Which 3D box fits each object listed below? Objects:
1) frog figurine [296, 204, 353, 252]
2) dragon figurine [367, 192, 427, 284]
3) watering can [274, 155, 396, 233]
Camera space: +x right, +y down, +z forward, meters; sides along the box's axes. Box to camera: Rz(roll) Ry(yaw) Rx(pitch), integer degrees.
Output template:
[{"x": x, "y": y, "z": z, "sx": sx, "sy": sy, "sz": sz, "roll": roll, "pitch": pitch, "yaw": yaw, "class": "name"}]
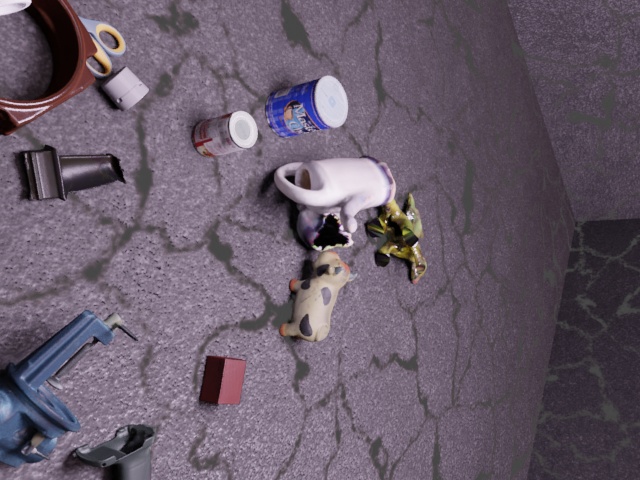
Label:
[{"x": 0.003, "y": -0.057, "z": 1.138, "sx": 0.136, "sy": 0.121, "sz": 0.163, "roll": 31, "pitch": 27, "yaw": -35, "class": "frog figurine"}, {"x": 0.222, "y": -0.052, "z": 1.407, "sx": 0.247, "sy": 0.122, "sz": 0.405, "roll": -49, "pitch": 126, "yaw": -61, "class": "dragon figurine"}, {"x": 0.049, "y": -0.092, "z": 0.992, "sx": 0.225, "sy": 0.352, "sz": 0.102, "roll": -8, "pitch": 117, "yaw": -26, "class": "watering can"}]
